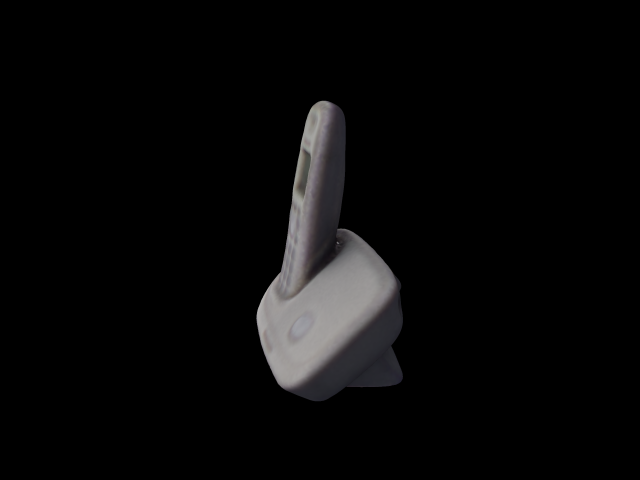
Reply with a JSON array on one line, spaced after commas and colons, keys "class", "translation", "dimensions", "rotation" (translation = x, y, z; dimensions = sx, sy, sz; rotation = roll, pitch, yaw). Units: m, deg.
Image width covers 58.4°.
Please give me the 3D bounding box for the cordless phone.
[{"class": "cordless phone", "translation": [0.004, 0.001, 0.400], "dimensions": [0.094, 0.185, 0.147], "rotation": [-6, 19, -16]}]
